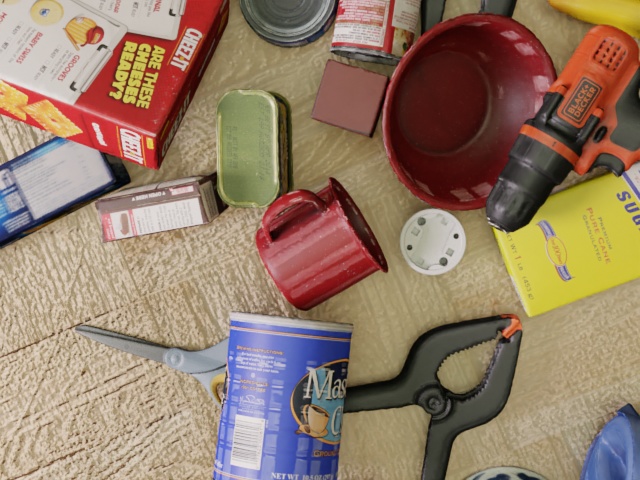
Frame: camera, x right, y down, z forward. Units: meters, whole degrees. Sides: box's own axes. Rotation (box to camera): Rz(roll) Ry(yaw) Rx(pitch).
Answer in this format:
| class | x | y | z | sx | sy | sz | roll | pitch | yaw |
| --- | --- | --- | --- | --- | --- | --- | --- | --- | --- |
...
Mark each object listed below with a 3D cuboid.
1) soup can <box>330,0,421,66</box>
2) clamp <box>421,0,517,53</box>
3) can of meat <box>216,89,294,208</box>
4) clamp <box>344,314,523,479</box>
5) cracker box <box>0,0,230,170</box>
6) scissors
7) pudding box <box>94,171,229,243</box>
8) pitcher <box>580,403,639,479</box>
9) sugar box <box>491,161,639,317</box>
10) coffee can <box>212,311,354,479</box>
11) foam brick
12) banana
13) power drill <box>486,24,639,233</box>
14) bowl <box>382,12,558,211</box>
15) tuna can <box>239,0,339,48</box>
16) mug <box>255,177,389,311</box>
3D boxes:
| class | x | y | z | sx | sy | sz | roll | pitch | yaw |
| --- | --- | --- | --- | --- | --- | --- | --- | --- | --- |
| soup can | 0.050 | -0.201 | 0.888 | 0.068 | 0.068 | 0.102 | 10 | 94 | 3 |
| clamp | 0.134 | -0.231 | 0.894 | 0.171 | 0.039 | 0.120 | -44 | 89 | 6 |
| can of meat | -0.055 | -0.076 | 0.896 | 0.057 | 0.084 | 0.102 | -1 | 94 | 4 |
| clamp | 0.088 | 0.135 | 0.924 | 0.164 | 0.036 | 0.210 | 38 | 99 | 0 |
| cracker box | -0.201 | -0.171 | 0.879 | 0.213 | 0.072 | 0.164 | 20 | 67 | 2 |
| scissors | -0.111 | 0.092 | 0.946 | 0.202 | 0.016 | 0.096 | 31 | 90 | 6 |
| pudding box | -0.129 | -0.029 | 0.890 | 0.090 | 0.113 | 0.039 | -11 | 96 | 5 |
| pitcher | 0.339 | 0.240 | 0.865 | 0.243 | 0.145 | 0.149 | 14 | 98 | 0 |
| sugar box | 0.241 | -0.008 | 0.899 | 0.176 | 0.048 | 0.093 | -22 | 92 | 6 |
| coffee can | -0.030 | 0.133 | 0.876 | 0.103 | 0.103 | 0.140 | 6 | 86 | 3 |
| foam brick | 0.026 | -0.117 | 0.891 | 0.053 | 0.078 | 0.051 | 18 | 96 | 2 |
| banana | 0.284 | -0.165 | 0.881 | 0.198 | 0.037 | 0.069 | 38 | 63 | 6 |
| power drill | 0.247 | -0.051 | 0.846 | 0.187 | 0.057 | 0.184 | 32 | 95 | 1 |
| bowl | 0.114 | -0.108 | 0.878 | 0.161 | 0.055 | 0.162 | -6 | 108 | -20 |
| tuna can | -0.026 | -0.209 | 0.910 | 0.086 | 0.033 | 0.086 | 0 | 94 | 4 |
| mug | -0.006 | 0.001 | 0.887 | 0.081 | 0.117 | 0.093 | -31 | 50 | 10 |
